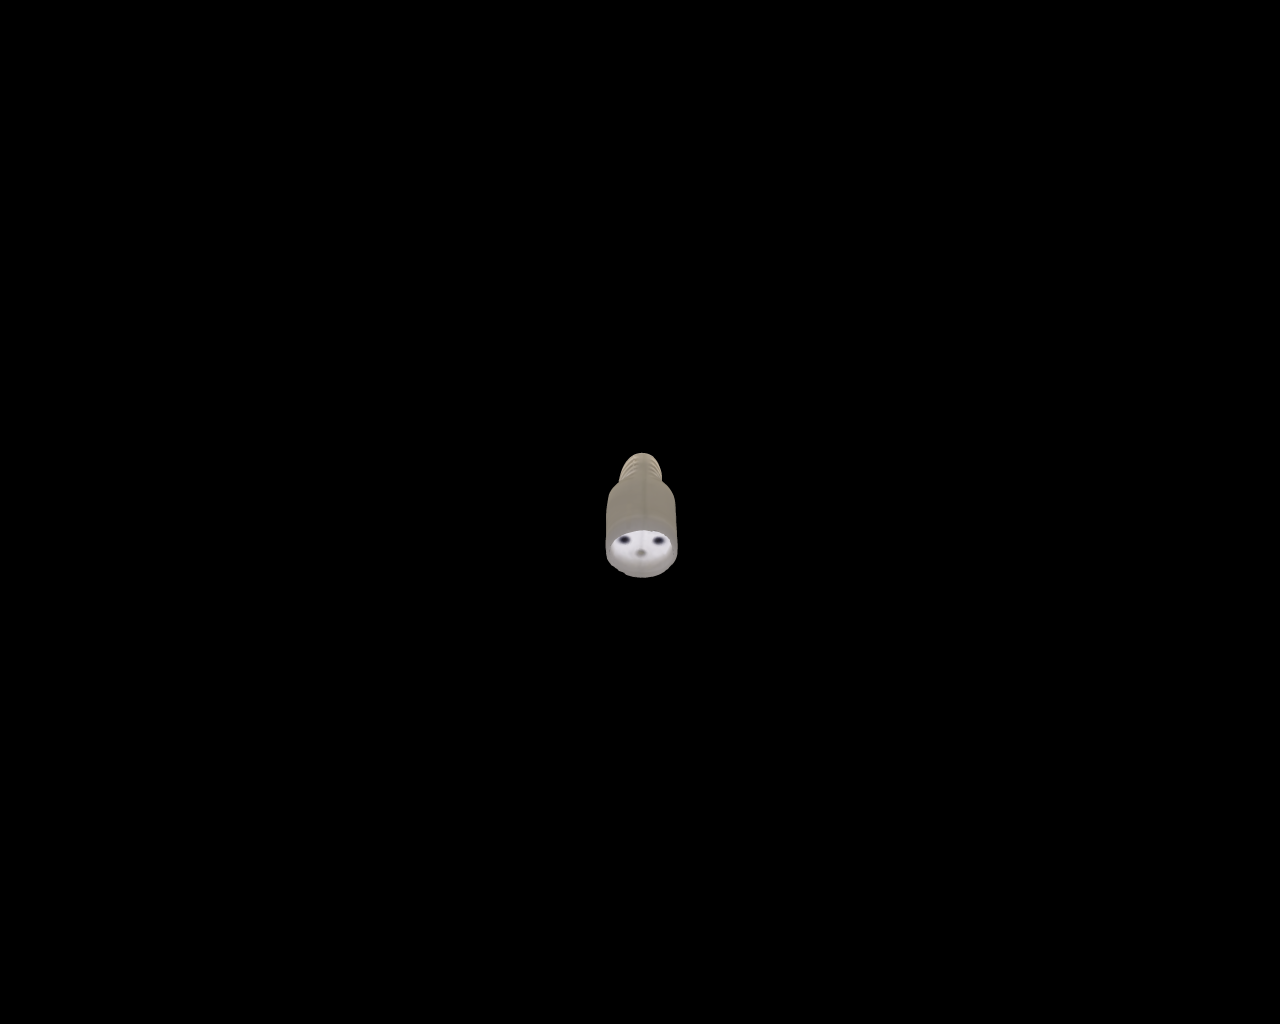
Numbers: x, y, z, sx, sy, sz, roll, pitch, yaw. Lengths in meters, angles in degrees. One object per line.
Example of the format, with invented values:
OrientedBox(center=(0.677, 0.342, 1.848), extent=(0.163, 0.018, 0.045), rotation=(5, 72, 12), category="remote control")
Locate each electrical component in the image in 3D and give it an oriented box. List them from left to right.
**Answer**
OrientedBox(center=(0.001, -0.003, 0.650), extent=(0.043, 0.043, 0.081), rotation=(0, 44, 0), category="electrical component")
